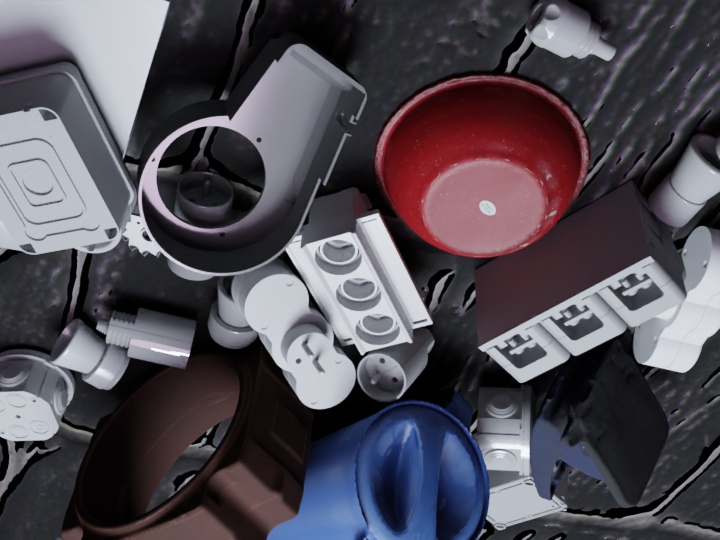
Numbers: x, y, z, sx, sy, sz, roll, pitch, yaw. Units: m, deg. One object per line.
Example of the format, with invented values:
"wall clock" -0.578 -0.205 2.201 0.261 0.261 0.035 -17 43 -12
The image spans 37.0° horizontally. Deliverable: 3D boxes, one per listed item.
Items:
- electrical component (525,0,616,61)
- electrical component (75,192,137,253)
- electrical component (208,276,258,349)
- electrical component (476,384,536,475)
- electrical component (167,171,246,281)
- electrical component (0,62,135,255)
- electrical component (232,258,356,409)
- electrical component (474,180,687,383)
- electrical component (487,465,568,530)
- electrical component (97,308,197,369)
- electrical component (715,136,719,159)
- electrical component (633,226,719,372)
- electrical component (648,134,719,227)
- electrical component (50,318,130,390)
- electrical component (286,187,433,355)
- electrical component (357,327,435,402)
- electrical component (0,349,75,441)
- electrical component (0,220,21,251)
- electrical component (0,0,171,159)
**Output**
"electrical component" 0.143 -0.157 0.717 0.061 0.035 0.035 22 130 -19
"electrical component" -0.204 -0.046 0.828 0.055 0.047 0.055 2 132 2
"electrical component" -0.101 0.032 0.895 0.045 0.045 0.055 13 132 -9
"electrical component" 0.131 0.142 0.959 0.051 0.080 0.080 1 132 10
"electrical component" -0.107 -0.030 0.839 0.079 0.043 0.077 11 132 -7
"electrical component" -0.207 -0.074 0.713 0.078 0.057 0.113 -10 131 12
"electrical component" -0.046 0.058 0.850 0.052 0.073 0.138 -34 123 -6
"electrical component" 0.168 0.013 0.832 0.150 0.089 0.062 -31 123 28
"electrical component" 0.143 0.201 1.028 0.096 0.061 0.062 -27 126 34
"electrical component" -0.185 0.055 0.922 0.081 0.043 0.043 14 131 -9
"electrical component" 0.285 -0.091 0.756 0.055 0.055 0.047 22 133 -16
"electrical component" 0.249 0.022 0.860 0.074 0.052 0.138 13 132 -8
"electrical component" 0.244 -0.063 0.793 0.044 0.044 0.065 20 135 -14
"electrical component" -0.236 0.074 0.941 0.055 0.045 0.045 35 125 -26
"electrical component" 0.000 0.000 0.848 0.079 0.063 0.121 -15 130 16
"electrical component" 0.034 0.074 0.905 0.043 0.081 0.043 9 113 22
"electrical component" -0.304 0.114 0.977 0.080 0.051 0.080 2 132 2
"electrical component" -0.288 -0.054 0.827 0.077 0.044 0.079 9 132 -5
"electrical component" -0.200 -0.138 0.735 0.105 0.060 0.186 18 131 -13
